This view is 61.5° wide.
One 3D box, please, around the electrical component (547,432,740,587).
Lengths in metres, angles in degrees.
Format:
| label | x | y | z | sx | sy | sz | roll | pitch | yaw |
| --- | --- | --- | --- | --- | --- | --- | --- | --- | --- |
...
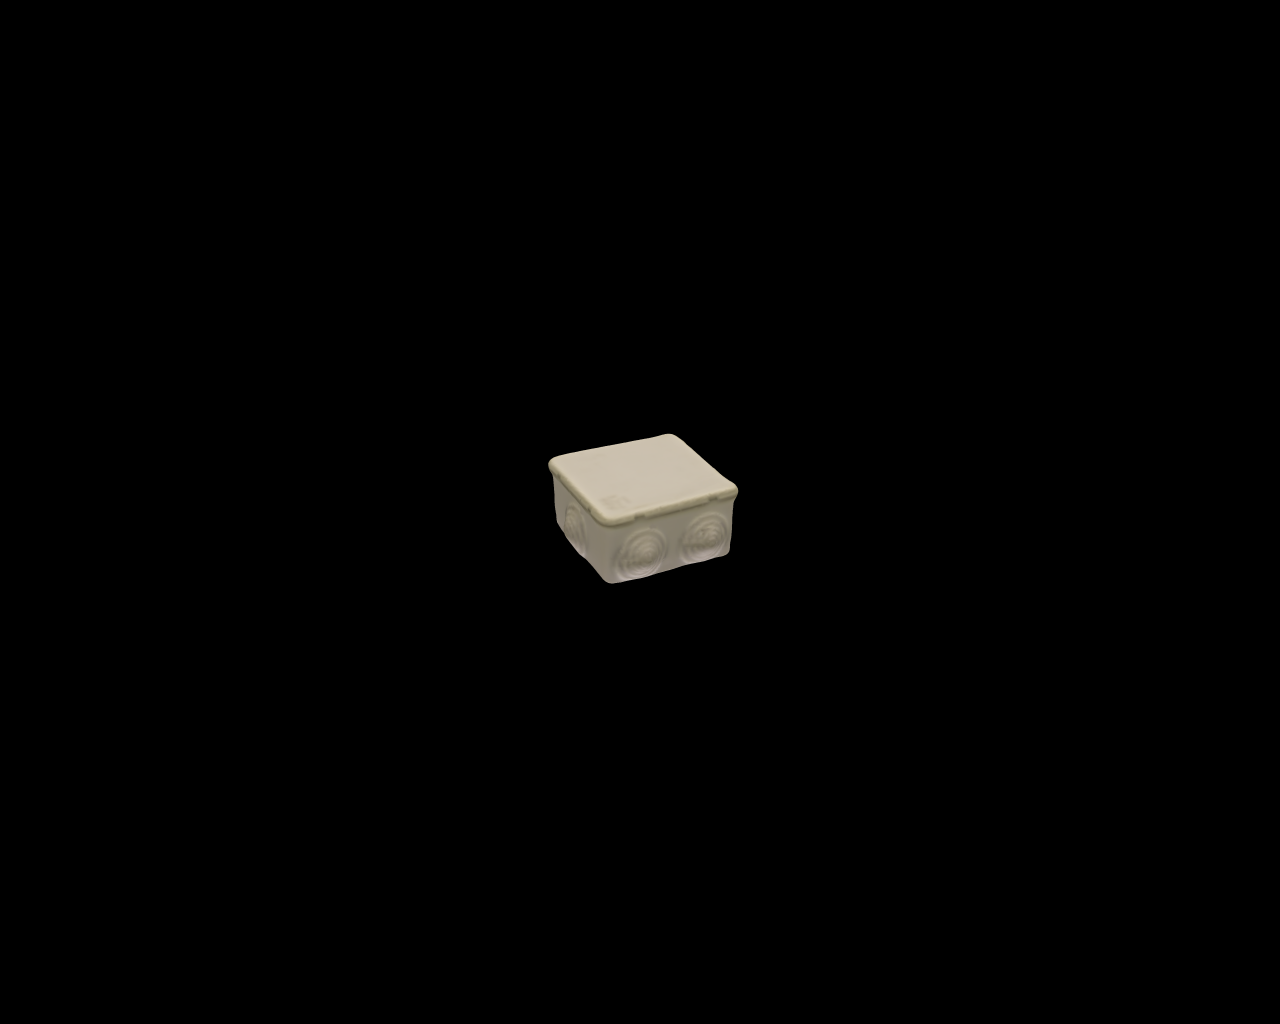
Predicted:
| label | x | y | z | sx | sy | sz | roll | pitch | yaw |
| --- | --- | --- | --- | --- | --- | --- | --- | --- | --- |
| electrical component | 0.001 | -0.003 | 0.650 | 0.100 | 0.048 | 0.100 | -13 | 32 | -22 |
